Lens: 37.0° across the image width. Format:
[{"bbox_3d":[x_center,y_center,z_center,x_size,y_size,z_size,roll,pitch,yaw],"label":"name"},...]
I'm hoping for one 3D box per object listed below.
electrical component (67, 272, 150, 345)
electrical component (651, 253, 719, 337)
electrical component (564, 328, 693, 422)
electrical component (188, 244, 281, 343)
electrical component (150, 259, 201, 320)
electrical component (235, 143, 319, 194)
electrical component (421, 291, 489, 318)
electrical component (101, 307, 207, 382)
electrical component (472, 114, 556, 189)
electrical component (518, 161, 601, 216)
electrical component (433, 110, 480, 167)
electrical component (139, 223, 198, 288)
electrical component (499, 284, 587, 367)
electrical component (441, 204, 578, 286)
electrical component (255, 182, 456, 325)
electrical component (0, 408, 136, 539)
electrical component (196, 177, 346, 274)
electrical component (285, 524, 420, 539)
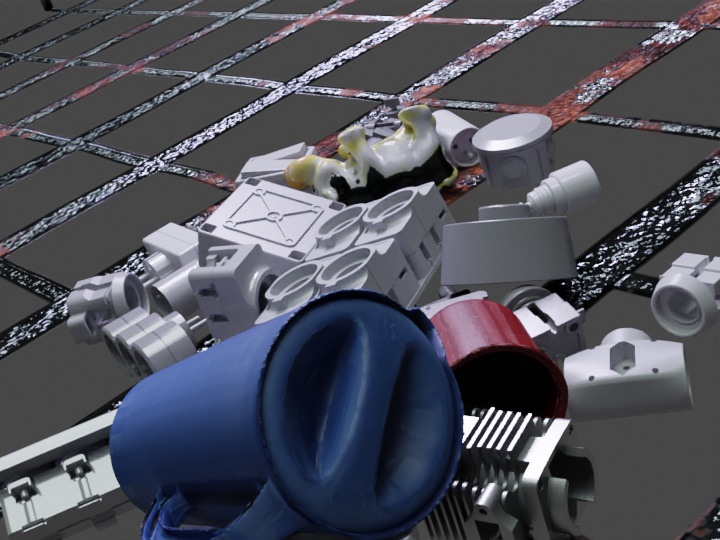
[{"bbox_3d":[-0.239,0.034,1.030,0.057,0.058,0.078,-15,27,14],"label":"electrical component"},{"bbox_3d":[0.241,0.018,0.771,0.066,0.048,0.055,10,31,43],"label":"electrical component"},{"bbox_3d":[0.180,0.065,0.723,0.077,0.043,0.079,-9,29,18],"label":"electrical component"},{"bbox_3d":[-0.098,0.027,0.917,0.056,0.089,0.050,-3,31,28],"label":"electrical component"},{"bbox_3d":[-0.155,0.013,1.030,0.081,0.043,0.043,-33,30,-26],"label":"electrical component"},{"bbox_3d":[-0.079,-0.097,1.166,0.096,0.061,0.061,-9,29,19],"label":"electrical component"},{"bbox_3d":[0.060,0.061,0.792,0.089,0.055,0.050,-16,27,5],"label":"electrical component"},{"bbox_3d":[-0.165,0.060,0.924,0.074,0.052,0.138,-32,20,-23],"label":"electrical component"},{"bbox_3d":[0.156,-0.120,1.072,0.080,0.051,0.080,-15,27,8],"label":"electrical component"},{"bbox_3d":[0.181,-0.069,0.975,0.078,0.040,0.040,-23,27,-7],"label":"electrical component"},{"bbox_3d":[0.085,-0.135,1.153,0.079,0.043,0.077,-24,28,-10],"label":"electrical component"},{"bbox_3d":[-0.193,-0.003,1.081,0.076,0.047,0.083,-34,31,-26],"label":"electrical component"},{"bbox_3d":[0.132,0.042,0.795,0.066,0.048,0.055,-24,35,-10],"label":"electrical component"},{"bbox_3d":[0.116,-0.021,0.853,0.108,0.060,0.108,-4,0,0],"label":"electrical component"},{"bbox_3d":[0.000,0.000,0.914,0.105,0.060,0.186,-16,24,34],"label":"electrical component"},{"bbox_3d":[-0.196,0.150,0.774,0.121,0.078,0.063,-23,57,-7],"label":"electrical component"},{"bbox_3d":[-0.082,-0.028,1.009,0.109,0.056,0.108,17,39,15],"label":"electrical component"},{"bbox_3d":[-0.010,0.183,0.594,0.108,0.060,0.108,-20,5,2],"label":"electrical component"}]
